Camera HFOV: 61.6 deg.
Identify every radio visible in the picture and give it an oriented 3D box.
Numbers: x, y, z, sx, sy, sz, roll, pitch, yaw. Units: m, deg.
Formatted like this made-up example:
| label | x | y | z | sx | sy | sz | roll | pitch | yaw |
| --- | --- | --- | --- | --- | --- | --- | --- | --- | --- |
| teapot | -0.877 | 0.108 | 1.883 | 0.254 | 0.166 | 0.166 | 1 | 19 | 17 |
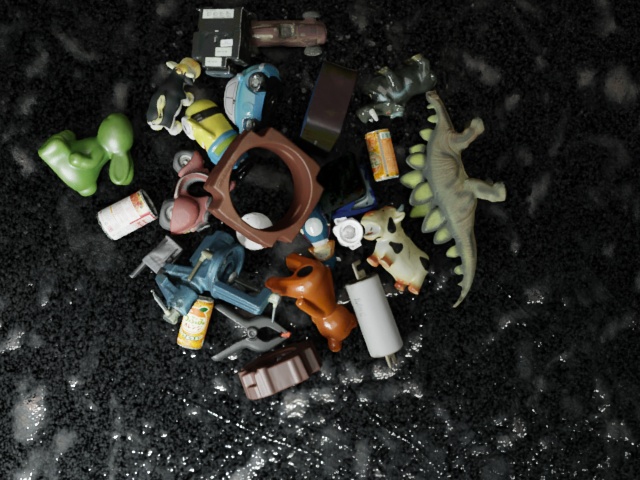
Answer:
| label | x | y | z | sx | sy | sz | roll | pitch | yaw |
| --- | --- | --- | --- | --- | --- | --- | --- | --- | --- |
| radio | 0.011 | -0.252 | 1.064 | 0.073 | 0.229 | 0.131 | 18 | 85 | -6 |

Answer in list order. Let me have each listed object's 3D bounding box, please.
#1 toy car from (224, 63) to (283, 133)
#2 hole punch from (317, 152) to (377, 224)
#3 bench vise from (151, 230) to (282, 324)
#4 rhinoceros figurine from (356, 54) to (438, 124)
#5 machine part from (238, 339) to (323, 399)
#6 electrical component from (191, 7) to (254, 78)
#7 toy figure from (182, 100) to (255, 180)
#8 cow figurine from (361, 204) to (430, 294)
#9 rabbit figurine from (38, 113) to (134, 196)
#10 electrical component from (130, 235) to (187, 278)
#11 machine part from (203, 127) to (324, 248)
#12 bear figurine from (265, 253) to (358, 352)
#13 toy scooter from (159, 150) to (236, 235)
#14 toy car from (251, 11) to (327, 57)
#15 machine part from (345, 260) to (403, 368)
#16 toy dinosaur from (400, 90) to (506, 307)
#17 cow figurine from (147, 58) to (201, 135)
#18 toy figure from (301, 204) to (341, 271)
| label | x | y | z | sx | sy | sz | roll | pitch | yaw |
| --- | --- | --- | --- | --- | --- | --- | --- | --- | --- |
| toy car | -0.146 | -0.289 | 1.119 | 0.103 | 0.109 | 0.161 | 17 | 102 | 17 |
| hole punch | 0.053 | -0.108 | 1.136 | 0.116 | 0.092 | 0.142 | -23 | 70 | 24 |
| bench vise | -0.197 | 0.091 | 1.071 | 0.241 | 0.128 | 0.224 | 22 | 49 | 14 |
| rhinoceros figurine | 0.159 | -0.320 | 1.156 | 0.190 | 0.073 | 0.112 | -30 | 105 | -5 |
| machine part | -0.081 | 0.259 | 1.099 | 0.179 | 0.179 | 0.056 | -21 | 90 | -4 |
| electrical component | -0.200 | -0.404 | 1.104 | 0.115 | 0.058 | 0.134 | 9 | 95 | 20 |
| toy figure | -0.208 | -0.211 | 1.117 | 0.180 | 0.082 | 0.089 | 43 | 61 | 3 |
| cow figurine | 0.161 | 0.010 | 1.139 | 0.194 | 0.086 | 0.127 | 44 | 68 | -22 |
| rabbit figurine | -0.443 | -0.176 | 1.077 | 0.170 | 0.121 | 0.159 | -36 | 101 | -1 |
| electrical component | -0.336 | 0.044 | 1.116 | 0.048 | 0.075 | 0.119 | 42 | 83 | -4 |
| machine part | -0.110 | -0.102 | 1.062 | 0.201 | 0.087 | 0.201 | 36 | 79 | -25 |
| bear figurine | -0.007 | 0.134 | 1.142 | 0.120 | 0.132 | 0.195 | -52 | 130 | -34 |
| toy scooter | -0.252 | -0.091 | 1.122 | 0.135 | 0.075 | 0.183 | 14 | 86 | -6 |
| toy car | -0.085 | -0.437 | 1.138 | 0.202 | 0.053 | 0.089 | -1 | 94 | -6 |
| machine part | 0.116 | 0.160 | 1.157 | 0.079 | 0.079 | 0.243 | -20 | 94 | -4 |
| toy dinosaur | 0.286 | -0.100 | 1.157 | 0.199 | 0.105 | 0.471 | -16 | 84 | 3 |
| cow figurine | -0.301 | -0.304 | 1.099 | 0.068 | 0.098 | 0.167 | 21 | 88 | 1 |
| toy figure | -0.004 | -0.003 | 1.155 | 0.064 | 0.058 | 0.154 | -16 | 95 | 35 |
